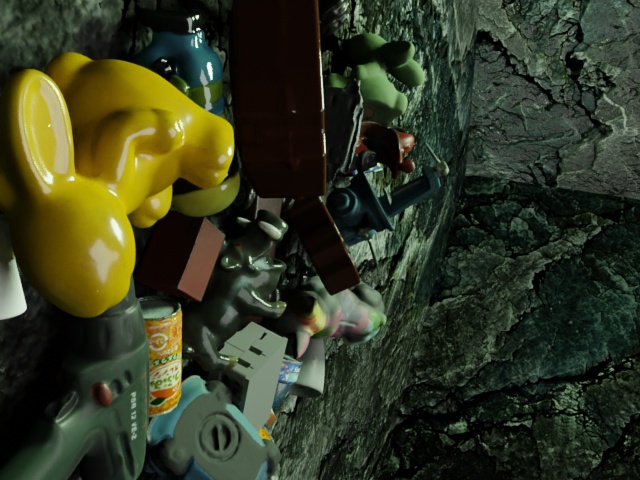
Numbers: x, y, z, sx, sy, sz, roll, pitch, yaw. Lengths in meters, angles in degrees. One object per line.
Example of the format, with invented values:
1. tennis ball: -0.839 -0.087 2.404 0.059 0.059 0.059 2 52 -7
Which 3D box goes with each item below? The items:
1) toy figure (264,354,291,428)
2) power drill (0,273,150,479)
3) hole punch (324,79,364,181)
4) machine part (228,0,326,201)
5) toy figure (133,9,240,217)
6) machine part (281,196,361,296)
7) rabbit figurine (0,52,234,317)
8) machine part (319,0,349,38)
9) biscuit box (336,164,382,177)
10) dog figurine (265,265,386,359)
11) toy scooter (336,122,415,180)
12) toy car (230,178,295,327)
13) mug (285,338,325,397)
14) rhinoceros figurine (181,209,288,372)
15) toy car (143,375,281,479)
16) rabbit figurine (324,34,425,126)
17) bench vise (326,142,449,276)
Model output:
1. toy figure: -0.084 0.248 0.821 0.154 0.064 0.058 -62 -167 -28
2. power drill: -0.206 0.135 0.400 0.207 0.086 0.231 -61 158 -58
3. hole punch: -0.001 -0.150 0.751 0.092 0.116 0.142 45 58 -77
4. machine part: -0.040 -0.153 0.565 0.201 0.087 0.201 89 -4 -79
5. toy figure: -0.118 -0.105 0.473 0.082 0.089 0.180 -37 138 -52
6. machine part: -0.002 -0.002 0.777 0.179 0.056 0.179 62 0 1
7. rabbit figurine: -0.145 -0.039 0.352 0.162 0.122 0.173 49 38 -46
8. machine part: -0.010 -0.294 0.639 0.039 0.139 0.084 -23 143 -13
9. biscuit box: 0.065 -0.156 1.001 0.202 0.063 0.059 -29 127 -66
10. dog figurine: 0.011 0.122 0.849 0.219 0.192 0.108 -52 163 -79
11. toy scooter: 0.073 -0.133 0.826 0.135 0.184 0.075 -119 -154 -52
12. toy car: -0.086 0.011 0.686 0.089 0.053 0.202 -7 109 -54
13. mug: -0.024 0.215 0.941 0.109 0.081 0.107 59 36 -56
14. rhinoceros figurine: -0.100 0.053 0.602 0.112 0.073 0.190 44 74 -31
15. toy car: -0.129 0.239 0.607 0.103 0.161 0.109 -35 -167 45
16. rabbit figurine: 0.085 -0.280 0.893 0.121 0.159 0.170 43 45 -57
17. bench vise: 0.111 -0.060 0.924 0.223 0.241 0.129 47 18 -59
